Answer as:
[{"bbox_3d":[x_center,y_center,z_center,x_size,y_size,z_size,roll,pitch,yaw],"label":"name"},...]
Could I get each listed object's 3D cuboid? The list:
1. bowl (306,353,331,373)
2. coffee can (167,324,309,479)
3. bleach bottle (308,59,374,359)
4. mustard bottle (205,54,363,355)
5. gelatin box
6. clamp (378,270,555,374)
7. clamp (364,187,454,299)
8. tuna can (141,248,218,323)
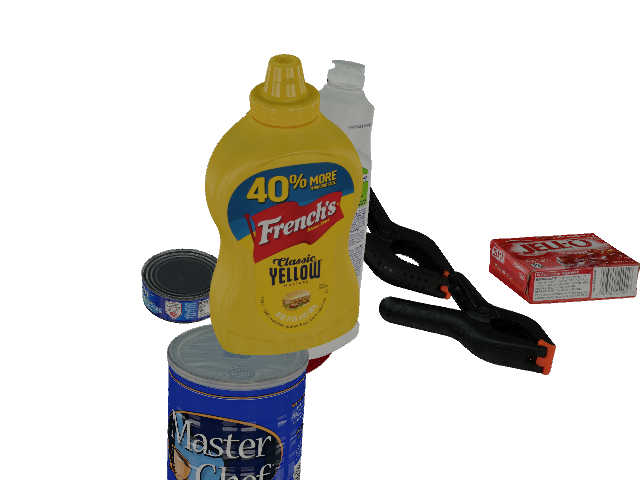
[{"bbox_3d":[-0.050,0.130,1.362,0.162,0.055,0.162,5,23,-2],"label":"bowl"},{"bbox_3d":[-0.063,0.145,0.794,0.103,0.140,0.103,3,19,-1],"label":"coffee can"},{"bbox_3d":[0.008,-0.029,0.920,0.068,0.251,0.102,18,19,25],"label":"bleach bottle"},{"bbox_3d":[-0.022,-0.022,0.655,0.096,0.192,0.058,-8,33,-15],"label":"mustard bottle"},{"bbox_3d":[0.180,0.019,0.798,0.089,0.030,0.073,-3,18,-13],"label":"gelatin box"},{"bbox_3d":[0.155,0.076,1.029,0.172,0.039,0.120,24,36,29],"label":"clamp"},{"bbox_3d":[0.063,0.004,1.244,0.210,0.036,0.164,39,43,27],"label":"clamp"},{"bbox_3d":[-0.139,0.046,1.088,0.086,0.034,0.086,4,35,-3],"label":"tuna can"}]
